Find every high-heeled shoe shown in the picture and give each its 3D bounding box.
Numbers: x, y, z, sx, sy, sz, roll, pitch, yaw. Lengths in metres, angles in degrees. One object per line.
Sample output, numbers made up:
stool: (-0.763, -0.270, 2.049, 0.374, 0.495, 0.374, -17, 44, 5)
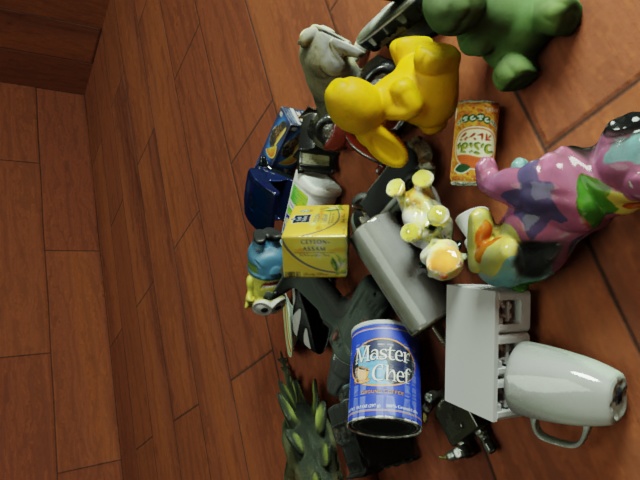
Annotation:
high-heeled shoe: (0.001, 0.086, 0.965, 0.145, 0.086, 0.248, 61, 144, 38)

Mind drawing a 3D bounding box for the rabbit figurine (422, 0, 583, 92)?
rabbit figurine: (0.186, -0.271, 0.614, 0.121, 0.170, 0.159, -49, 51, 44)

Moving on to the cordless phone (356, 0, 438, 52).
cordless phone: (0.078, -0.332, 0.766, 0.147, 0.184, 0.088, -17, 80, 55)

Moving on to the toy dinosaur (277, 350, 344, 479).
toy dinosaur: (-0.019, 0.344, 0.932, 0.472, 0.105, 0.198, -145, 46, -70)

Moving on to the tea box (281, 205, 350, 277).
tea box: (-0.002, -0.003, 0.839, 0.170, 0.098, 0.068, -83, -9, -70)

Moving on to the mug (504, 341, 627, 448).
mug: (0.264, 0.169, 0.574, 0.107, 0.081, 0.109, -1, 90, 49)

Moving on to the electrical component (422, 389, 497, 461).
electrical component: (0.182, 0.247, 0.723, 0.078, 0.045, 0.102, -53, 48, 44)

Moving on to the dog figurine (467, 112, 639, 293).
dog figurine: (0.268, -0.029, 0.549, 0.219, 0.108, 0.191, 10, 97, 53)

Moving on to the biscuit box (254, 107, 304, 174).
biscuit box: (-0.083, -0.174, 1.115, 0.202, 0.059, 0.063, -59, 45, 37)

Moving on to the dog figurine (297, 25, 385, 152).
dog figurine: (0.007, -0.241, 0.892, 0.190, 0.172, 0.121, -62, 31, 24)

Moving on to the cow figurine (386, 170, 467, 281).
cow figurine: (0.150, -0.007, 0.722, 0.068, 0.098, 0.167, -24, 53, 15)

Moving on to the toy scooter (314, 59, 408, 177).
toy scooter: (0.088, -0.178, 0.836, 0.184, 0.075, 0.135, -39, 90, 30)

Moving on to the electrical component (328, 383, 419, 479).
electrical component: (0.078, 0.281, 0.816, 0.058, 0.115, 0.134, -41, 58, 46)

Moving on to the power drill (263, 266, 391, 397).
power drill: (0.005, 0.129, 0.904, 0.207, 0.086, 0.232, 40, 118, 21)

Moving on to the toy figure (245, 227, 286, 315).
toy figure: (-0.099, 0.060, 1.019, 0.089, 0.082, 0.180, -83, -5, -62)

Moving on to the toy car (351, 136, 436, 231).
toy car: (0.110, -0.072, 0.830, 0.201, 0.056, 0.073, -52, 42, 41)

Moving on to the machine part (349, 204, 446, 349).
machine part: (0.116, 0.047, 0.761, 0.243, 0.079, 0.079, 57, 136, 17)

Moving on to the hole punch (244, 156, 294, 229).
hole punch: (-0.108, -0.079, 1.075, 0.116, 0.092, 0.142, 24, 127, 20)

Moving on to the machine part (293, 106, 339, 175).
machine part: (-0.010, -0.183, 1.003, 0.039, 0.084, 0.139, 106, 162, -66)

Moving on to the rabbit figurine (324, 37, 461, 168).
rabbit figurine: (0.088, -0.186, 0.725, 0.122, 0.173, 0.162, -123, 23, -47)
